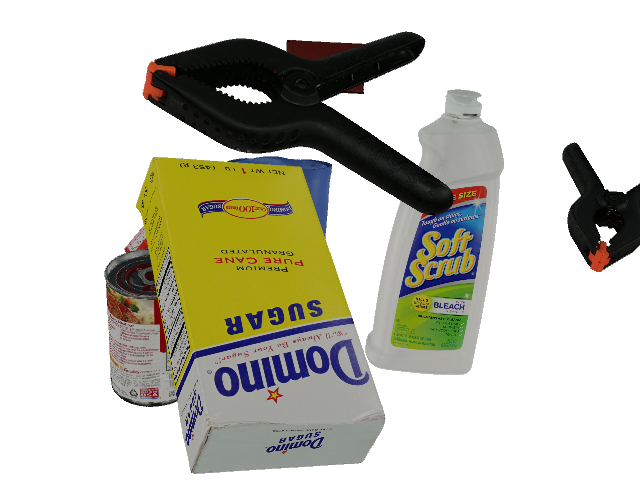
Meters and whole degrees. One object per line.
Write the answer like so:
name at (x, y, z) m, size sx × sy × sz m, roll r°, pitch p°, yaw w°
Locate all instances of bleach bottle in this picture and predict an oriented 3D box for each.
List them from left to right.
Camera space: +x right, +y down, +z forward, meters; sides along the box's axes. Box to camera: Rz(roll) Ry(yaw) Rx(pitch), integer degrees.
bleach bottle at (0.103, -0.008, 0.945) m, size 0.102 × 0.251 × 0.068 m, roll 5°, pitch 19°, yaw -1°

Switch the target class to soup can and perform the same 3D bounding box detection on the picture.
soup can at (-0.127, 0.067, 0.812) m, size 0.068 × 0.102 × 0.068 m, roll 3°, pitch 30°, yaw -2°

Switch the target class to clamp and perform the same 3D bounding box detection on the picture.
clamp at (-0.010, -0.086, 0.712) m, size 0.209 × 0.164 × 0.036 m, roll 1°, pitch -39°, yaw -18°
clamp at (0.292, -0.040, 1.110) m, size 0.120 × 0.039 × 0.171 m, roll 18°, pitch 45°, yaw 21°

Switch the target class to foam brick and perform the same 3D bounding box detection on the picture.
foam brick at (0.005, -0.178, 1.097) m, size 0.078 × 0.051 × 0.053 m, roll 2°, pitch 11°, yaw -6°

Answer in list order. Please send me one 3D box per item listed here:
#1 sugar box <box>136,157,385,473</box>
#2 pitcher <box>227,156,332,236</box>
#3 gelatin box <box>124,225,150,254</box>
sugar box at (-0.035, 0.033, 0.558) m, size 0.093 × 0.176 × 0.048 m, roll 1°, pitch -45°, yaw -24°
pitcher at (-0.054, 0.017, 1.355) m, size 0.145 × 0.243 × 0.148 m, roll 10°, pitch 13°, yaw 37°
gelatin box at (-0.149, 0.001, 1.123) m, size 0.073 × 0.089 × 0.030 m, roll 41°, pitch -4°, yaw -29°
